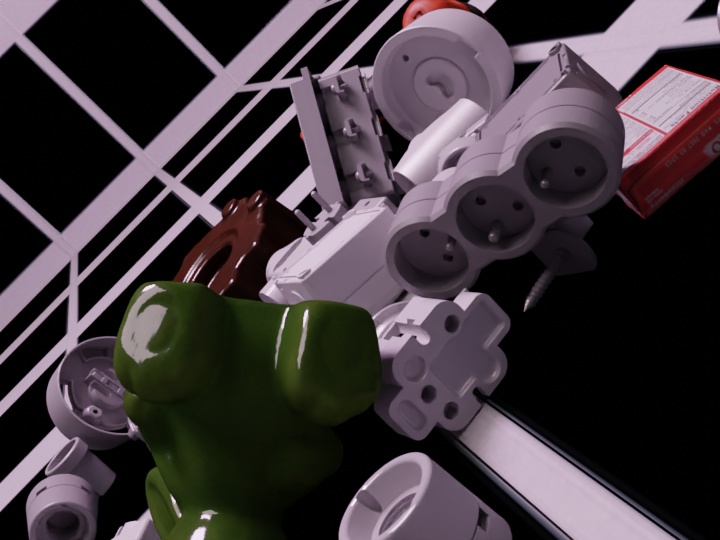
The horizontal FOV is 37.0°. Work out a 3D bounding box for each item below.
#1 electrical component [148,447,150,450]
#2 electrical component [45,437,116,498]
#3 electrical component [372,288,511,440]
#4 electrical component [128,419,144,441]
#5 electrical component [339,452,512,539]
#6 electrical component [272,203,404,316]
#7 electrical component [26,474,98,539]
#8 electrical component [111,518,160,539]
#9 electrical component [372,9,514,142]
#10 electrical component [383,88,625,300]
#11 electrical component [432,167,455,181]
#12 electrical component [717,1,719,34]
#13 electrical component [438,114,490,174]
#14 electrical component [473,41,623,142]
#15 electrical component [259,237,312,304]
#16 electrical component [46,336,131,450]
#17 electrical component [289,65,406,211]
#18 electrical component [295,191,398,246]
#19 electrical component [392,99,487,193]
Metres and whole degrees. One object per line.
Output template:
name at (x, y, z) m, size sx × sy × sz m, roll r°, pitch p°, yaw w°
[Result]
electrical component at (-0.093, 0.087, 0.685) m, size 0.099 × 0.099 × 0.064 m, roll -35°, pitch 13°, yaw 30°
electrical component at (-0.236, 0.171, 0.910) m, size 0.040 × 0.046 × 0.040 m, roll -41°, pitch 17°, yaw 15°
electrical component at (0.033, 0.045, 0.546) m, size 0.078 × 0.058 × 0.057 m, roll -50°, pitch 20°, yaw -15°
electrical component at (-0.158, 0.109, 0.878) m, size 0.081 × 0.043 × 0.043 m, roll -44°, pitch 16°, yaw 5°
electrical component at (0.025, 0.107, 0.431) m, size 0.055 × 0.047 × 0.055 m, roll -41°, pitch 17°, yaw 15°
electrical component at (0.000, 0.000, 0.739) m, size 0.096 × 0.061 × 0.062 m, roll -42°, pitch 14°, yaw -19°
electrical component at (-0.230, 0.193, 0.833) m, size 0.055 × 0.055 × 0.047 m, roll -46°, pitch 20°, yaw -2°
electrical component at (-0.136, 0.178, 0.649) m, size 0.083 × 0.047 × 0.075 m, roll -35°, pitch 19°, yaw 30°
electrical component at (0.071, -0.156, 0.860) m, size 0.108 × 0.108 × 0.060 m, roll -30°, pitch 16°, yaw 41°
electrical component at (0.075, -0.046, 0.557) m, size 0.138 × 0.052 × 0.073 m, roll -34°, pitch 19°, yaw 33°
electrical component at (0.052, -0.022, 0.687) m, size 0.079 × 0.043 × 0.077 m, roll -40°, pitch 17°, yaw 17°
electrical component at (0.223, -0.133, 0.549) m, size 0.044 × 0.044 × 0.065 m, roll -53°, pitch 23°, yaw -25°
electrical component at (0.080, -0.074, 0.742) m, size 0.066 × 0.048 × 0.055 m, roll -37°, pitch 10°, yaw 24°
electrical component at (0.113, -0.078, 0.656) m, size 0.096 × 0.061 × 0.061 m, roll -46°, pitch 14°, yaw 25°
electrical component at (-0.053, 0.015, 0.851) m, size 0.079 × 0.043 × 0.077 m, roll -50°, pitch 17°, yaw -16°
electrical component at (-0.223, 0.109, 0.950) m, size 0.064 × 0.099 × 0.099 m, roll -38°, pitch 17°, yaw 42°
electrical component at (-0.009, -0.101, 0.879) m, size 0.063 × 0.121 × 0.078 m, roll -18°, pitch -20°, yaw 8°
electrical component at (-0.016, -0.025, 0.797) m, size 0.083 × 0.075 × 0.047 m, roll -50°, pitch 18°, yaw -15°
electrical component at (0.061, -0.088, 0.822) m, size 0.077 × 0.044 × 0.079 m, roll -47°, pitch 17°, yaw -8°
